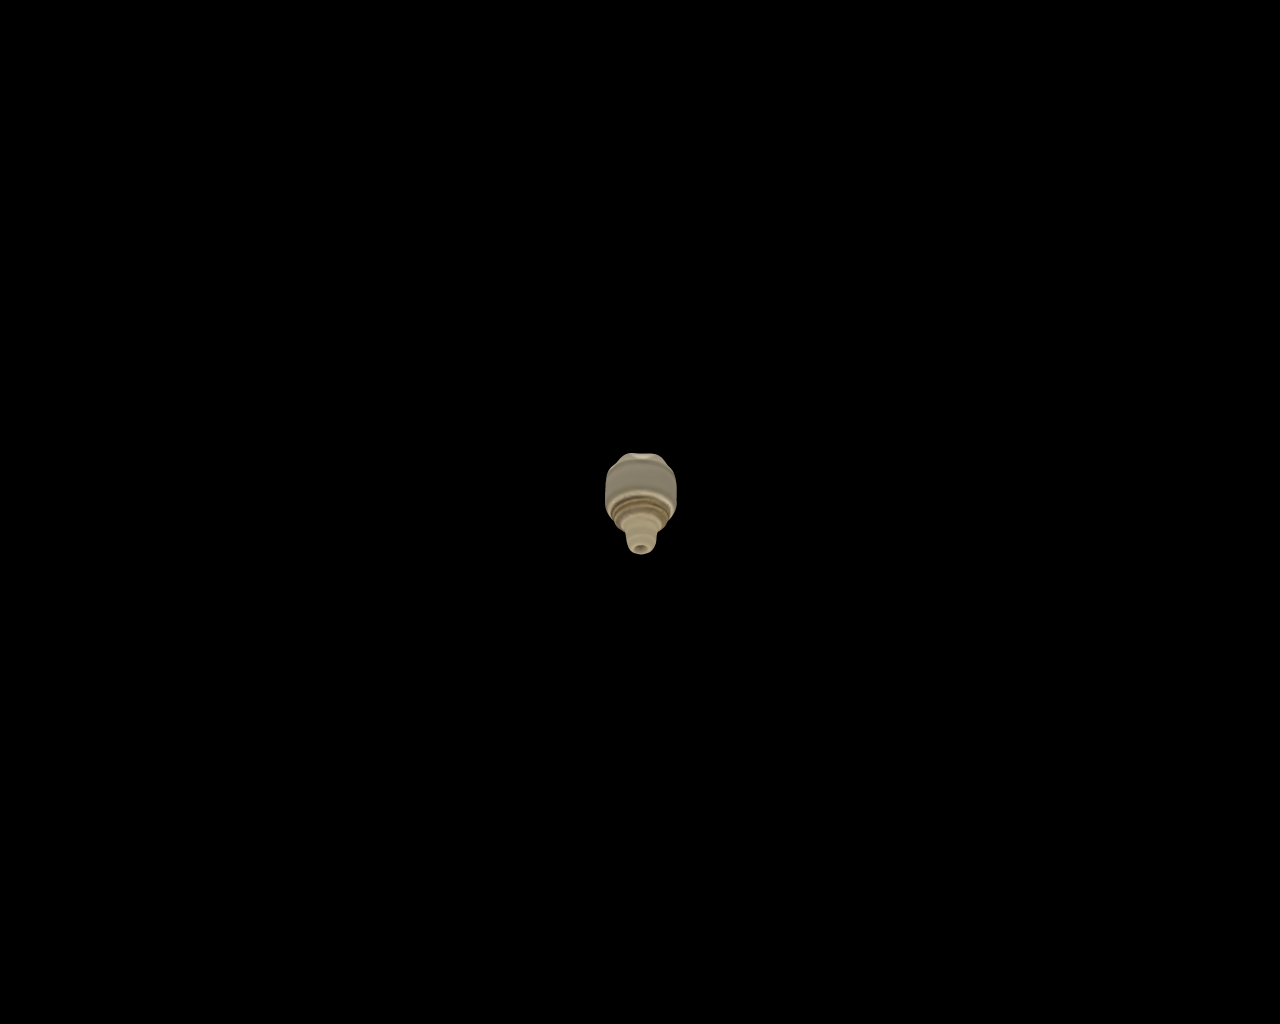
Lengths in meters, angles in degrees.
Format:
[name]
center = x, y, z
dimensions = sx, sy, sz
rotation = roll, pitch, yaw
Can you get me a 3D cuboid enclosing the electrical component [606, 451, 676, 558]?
[electrical component]
center = 0.001, -0.003, 0.650
dimensions = 0.043, 0.062, 0.043
rotation = 0, -35, 0
